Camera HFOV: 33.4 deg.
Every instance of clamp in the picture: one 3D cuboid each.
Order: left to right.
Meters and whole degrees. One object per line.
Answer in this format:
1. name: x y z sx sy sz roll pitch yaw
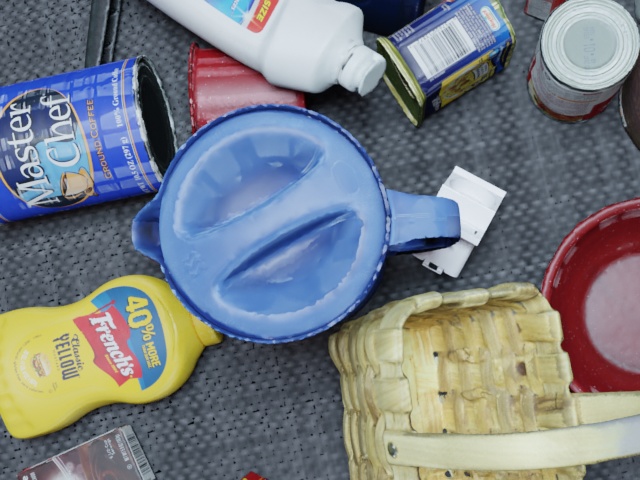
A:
1. clamp: -0.162 -0.207 0.840 0.120 0.039 0.171 -33 78 -3

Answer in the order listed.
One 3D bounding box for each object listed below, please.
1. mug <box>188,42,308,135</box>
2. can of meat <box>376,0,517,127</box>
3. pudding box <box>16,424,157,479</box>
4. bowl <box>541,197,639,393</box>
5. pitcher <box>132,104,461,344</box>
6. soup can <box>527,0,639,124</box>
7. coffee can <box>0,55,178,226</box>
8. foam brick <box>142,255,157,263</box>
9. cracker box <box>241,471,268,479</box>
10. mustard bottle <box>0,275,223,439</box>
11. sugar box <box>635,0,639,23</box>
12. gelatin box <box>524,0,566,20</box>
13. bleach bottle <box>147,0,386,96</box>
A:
1. mug: -0.050 -0.096 0.781 0.081 0.117 0.093 -3 121 2
2. can of meat: 0.091 -0.134 0.770 0.084 0.102 0.057 -32 83 1
3. pudding box: -0.163 0.207 0.801 0.090 0.039 0.113 -25 82 4
4. bowl: 0.235 0.051 0.758 0.162 0.055 0.162 -1 85 7
5. pitcher: -0.005 0.001 0.697 0.149 0.242 0.145 41 91 8
6. soup can: 0.185 -0.126 0.757 0.068 0.102 0.068 -1 84 7
7. coffee can: -0.187 -0.074 0.798 0.140 0.102 0.103 -11 84 6
8. foam brick: -0.089 -0.010 0.806 0.053 0.051 0.078 25 88 8
9. cracker box: 0.008 0.286 0.757 0.214 0.072 0.164 22 88 9
10. mustard bottle: -0.150 0.079 0.802 0.191 0.058 0.096 -17 80 5
11. sugar box: 0.318 -0.186 0.751 0.176 0.093 0.048 -4 84 7
12. gelatin box: 0.180 -0.212 0.780 0.030 0.073 0.089 23 88 9
13. bleach bottle: -0.054 -0.184 0.751 0.251 0.068 0.102 36 79 20
